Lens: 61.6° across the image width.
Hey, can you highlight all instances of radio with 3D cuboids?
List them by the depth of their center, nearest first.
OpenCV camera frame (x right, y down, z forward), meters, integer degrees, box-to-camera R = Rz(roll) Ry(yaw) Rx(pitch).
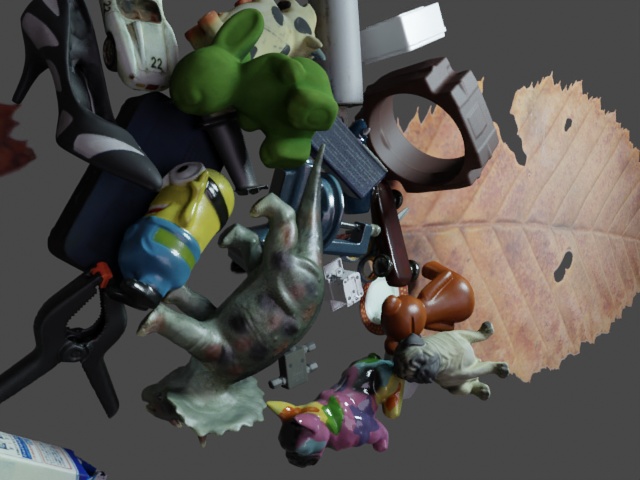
[{"bbox_3d":[-0.212,-0.055,0.646,0.131,0.073,0.229,34,70,-37],"label":"radio"}]

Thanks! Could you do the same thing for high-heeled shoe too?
[{"bbox_3d":[-0.219,-0.159,0.545,0.145,0.249,0.086,-58,164,3],"label":"high-heeled shoe"}]

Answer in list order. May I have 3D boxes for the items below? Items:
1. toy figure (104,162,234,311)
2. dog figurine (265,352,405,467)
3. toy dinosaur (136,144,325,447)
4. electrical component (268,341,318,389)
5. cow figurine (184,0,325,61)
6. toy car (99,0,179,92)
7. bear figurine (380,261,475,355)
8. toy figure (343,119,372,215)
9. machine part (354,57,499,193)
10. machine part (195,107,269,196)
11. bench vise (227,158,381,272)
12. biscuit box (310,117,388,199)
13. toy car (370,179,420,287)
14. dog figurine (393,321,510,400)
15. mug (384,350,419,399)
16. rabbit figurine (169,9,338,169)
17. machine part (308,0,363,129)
[{"bbox_3d":[-0.159,-0.006,0.587,0.089,0.082,0.180,65,37,-51],"label":"toy figure"},{"bbox_3d":[0.023,0.263,0.856,0.219,0.109,0.191,24,81,-41],"label":"dog figurine"},{"bbox_3d":[-0.074,0.081,0.660,0.405,0.131,0.192,-45,103,-5],"label":"toy dinosaur"},{"bbox_3d":[-0.043,0.199,0.852,0.094,0.021,0.063,-15,104,-39],"label":"electrical component"},{"bbox_3d":[-0.073,-0.275,0.738,0.195,0.086,0.127,-44,115,-33],"label":"cow figurine"},{"bbox_3d":[-0.212,-0.264,0.609,0.073,0.056,0.201,-7,80,-40],"label":"toy car"},{"bbox_3d":[0.175,0.122,0.966,0.196,0.132,0.120,-16,104,-21],"label":"bear figurine"},{"bbox_3d":[0.057,-0.120,0.881,0.058,0.064,0.154,-9,98,-43],"label":"toy figure"},{"bbox_3d":[0.174,-0.183,0.882,0.087,0.202,0.200,-50,120,-34],"label":"machine part"},{"bbox_3d":[-0.108,-0.119,0.660,0.084,0.039,0.138,-40,113,-49],"label":"machine part"},{"bbox_3d":[-0.008,-0.005,0.802,0.240,0.129,0.223,7,93,-38],"label":"bench vise"},{"bbox_3d":[0.007,-0.151,0.795,0.063,0.059,0.202,-46,108,-6],"label":"biscuit box"},{"bbox_3d":[0.114,-0.015,0.924,0.089,0.053,0.202,7,63,-40],"label":"toy car"},{"bbox_3d":[0.196,0.215,0.923,0.190,0.121,0.172,-1,135,-17],"label":"dog figurine"},{"bbox_3d":[0.160,0.238,1.006,0.109,0.081,0.107,16,92,-56],"label":"mug"},{"bbox_3d":[-0.079,-0.178,0.601,0.170,0.121,0.159,7,67,-26],"label":"rabbit figurine"},{"bbox_3d":[0.025,-0.290,0.828,0.079,0.079,0.243,-13,101,-40],"label":"machine part"}]
